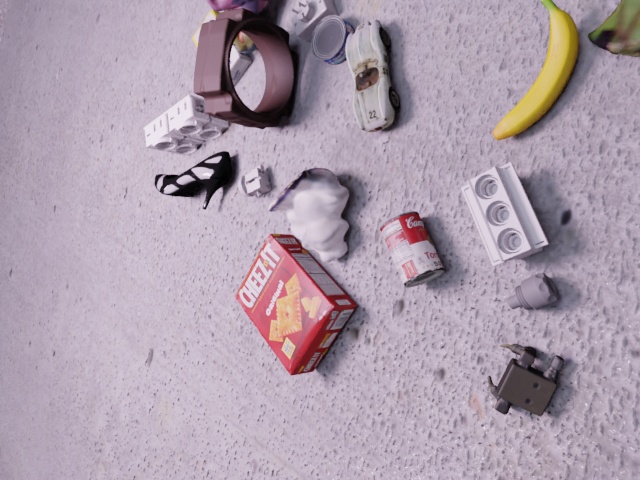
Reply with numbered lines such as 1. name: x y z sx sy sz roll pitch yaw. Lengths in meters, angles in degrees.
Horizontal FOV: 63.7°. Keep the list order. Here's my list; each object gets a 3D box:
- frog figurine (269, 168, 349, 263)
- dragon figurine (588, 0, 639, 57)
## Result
1. frog figurine: 0.003 -0.047 0.934 0.159 0.124 0.136 45 111 -6
2. dragon figurine: 0.398 -0.349 0.620 0.416 0.122 0.239 35 117 47
